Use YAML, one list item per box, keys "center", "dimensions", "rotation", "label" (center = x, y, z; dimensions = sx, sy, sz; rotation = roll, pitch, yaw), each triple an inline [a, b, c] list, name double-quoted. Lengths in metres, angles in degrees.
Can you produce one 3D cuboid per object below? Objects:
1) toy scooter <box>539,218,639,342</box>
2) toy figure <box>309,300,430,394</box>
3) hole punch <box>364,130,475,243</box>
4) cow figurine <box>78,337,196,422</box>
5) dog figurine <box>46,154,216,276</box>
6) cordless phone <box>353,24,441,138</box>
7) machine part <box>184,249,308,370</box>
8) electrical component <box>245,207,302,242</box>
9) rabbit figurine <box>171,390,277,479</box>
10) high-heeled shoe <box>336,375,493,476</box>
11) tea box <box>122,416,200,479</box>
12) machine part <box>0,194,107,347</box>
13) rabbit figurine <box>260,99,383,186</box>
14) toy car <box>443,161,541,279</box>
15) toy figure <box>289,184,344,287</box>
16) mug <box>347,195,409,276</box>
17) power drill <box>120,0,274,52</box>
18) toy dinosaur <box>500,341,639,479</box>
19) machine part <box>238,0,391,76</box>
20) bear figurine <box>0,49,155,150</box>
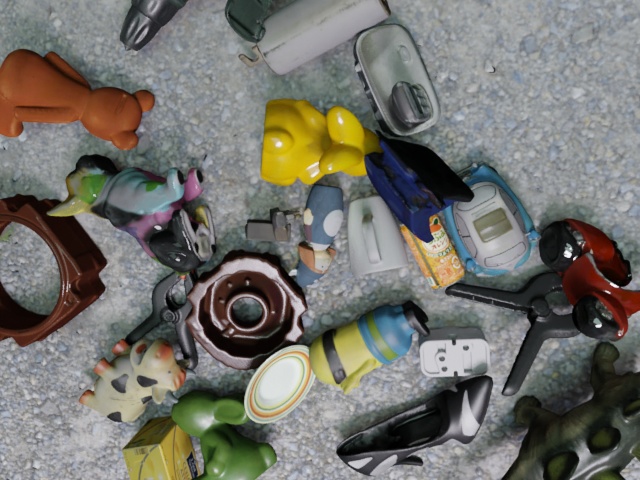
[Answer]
- center: [0.372, 0.049, 0.693]
  dimensions: [0.135, 0.184, 0.075]
  rotation: [4, 139, -10]
  label: "toy scooter"
- center: [0.067, 0.147, 0.780]
  dimensions: [0.180, 0.082, 0.089]
  rotation: [-36, 82, 17]
  label: "toy figure"
- center: [0.112, -0.063, 0.680]
  dimensions: [0.092, 0.115, 0.142]
  rotation: [-49, 56, 28]
  label: "hole punch"
- center: [-0.275, 0.214, 0.815]
  dimensions: [0.127, 0.085, 0.195]
  rotation: [36, 125, -5]
  label: "cow figurine"
- center: [-0.277, -0.036, 0.787]
  dimensions: [0.219, 0.108, 0.191]
  rotation: [-6, 102, 13]
  label: "dog figurine"
- center: [0.090, -0.199, 0.665]
  dimensions: [0.089, 0.184, 0.146]
  rotation: [-22, 96, 15]
  label: "cordless phone"
- center: [-0.107, 0.102, 0.795]
  dimensions: [0.179, 0.056, 0.179]
  rotation: [-1, 105, -3]
  label: "machine part"
- center: [-0.067, -0.023, 0.763]
  dimensions: [0.078, 0.102, 0.045]
  rotation: [6, 96, -3]
  label: "electrical component"
- center: [-0.157, 0.300, 0.822]
  dimensions: [0.159, 0.121, 0.170]
  rotation: [-40, 77, 9]
  label: "rabbit figurine"
- center: [0.130, 0.259, 0.773]
  dimensions: [0.145, 0.086, 0.248]
  rotation: [18, 121, -14]
  label: "high-heeled shoe"
- center: [-0.242, 0.379, 0.852]
  dimensions: [0.068, 0.098, 0.169]
  rotation: [-13, 99, 11]
  label: "tea box"
- center: [-0.457, 0.047, 0.833]
  dimensions: [0.201, 0.087, 0.201]
  rotation: [-36, 93, 11]
  label: "machine part"
- center: [0.008, -0.131, 0.719]
  dimensions: [0.173, 0.162, 0.121]
  rotation: [9, 89, -11]
  label: "rabbit figurine"
- center: [0.228, -0.022, 0.717]
  dimensions: [0.109, 0.103, 0.161]
  rotation: [-26, 97, 10]
  label: "toy car"
- center: [-0.004, -0.003, 0.771]
  dimensions: [0.064, 0.058, 0.154]
  rotation: [7, 100, -19]
  label: "toy figure"
- center: [0.071, -0.008, 0.744]
  dimensions: [0.081, 0.109, 0.107]
  rotation: [-14, 83, 17]
  label: "mug"
- center: [-0.154, -0.327, 0.708]
  dimensions: [0.208, 0.086, 0.232]
  rotation: [33, 96, 35]
  label: "power drill"
- center: [0.323, 0.280, 0.707]
  dimensions: [0.105, 0.198, 0.471]
  rotation: [42, 101, 2]
  label: "toy dinosaur"
- center: [0.001, -0.286, 0.703]
  dimensions: [0.243, 0.079, 0.079]
  rotation: [-23, 96, 22]
  label: "machine part"
- center: [-0.354, -0.192, 0.778]
  dimensions: [0.196, 0.132, 0.120]
  rotation: [20, 66, -25]
  label: "bear figurine"
